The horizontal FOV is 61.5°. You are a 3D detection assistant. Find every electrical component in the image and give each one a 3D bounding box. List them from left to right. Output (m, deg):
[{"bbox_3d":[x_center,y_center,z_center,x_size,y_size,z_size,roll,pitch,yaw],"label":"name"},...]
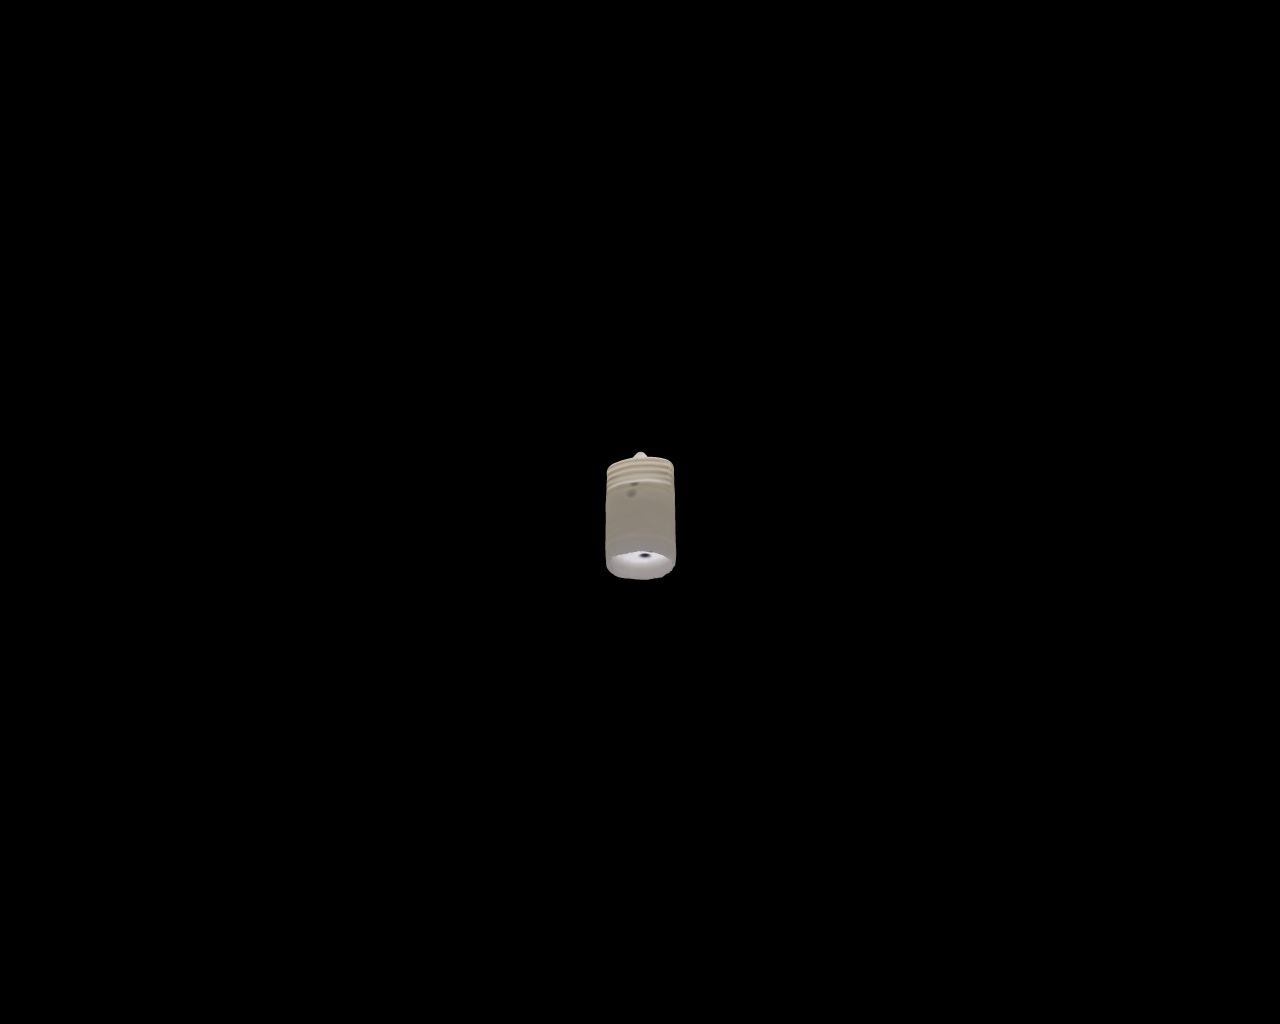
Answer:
[{"bbox_3d":[0.001,-0.003,0.650,0.043,0.081,0.043,0,-28,0],"label":"electrical component"}]
